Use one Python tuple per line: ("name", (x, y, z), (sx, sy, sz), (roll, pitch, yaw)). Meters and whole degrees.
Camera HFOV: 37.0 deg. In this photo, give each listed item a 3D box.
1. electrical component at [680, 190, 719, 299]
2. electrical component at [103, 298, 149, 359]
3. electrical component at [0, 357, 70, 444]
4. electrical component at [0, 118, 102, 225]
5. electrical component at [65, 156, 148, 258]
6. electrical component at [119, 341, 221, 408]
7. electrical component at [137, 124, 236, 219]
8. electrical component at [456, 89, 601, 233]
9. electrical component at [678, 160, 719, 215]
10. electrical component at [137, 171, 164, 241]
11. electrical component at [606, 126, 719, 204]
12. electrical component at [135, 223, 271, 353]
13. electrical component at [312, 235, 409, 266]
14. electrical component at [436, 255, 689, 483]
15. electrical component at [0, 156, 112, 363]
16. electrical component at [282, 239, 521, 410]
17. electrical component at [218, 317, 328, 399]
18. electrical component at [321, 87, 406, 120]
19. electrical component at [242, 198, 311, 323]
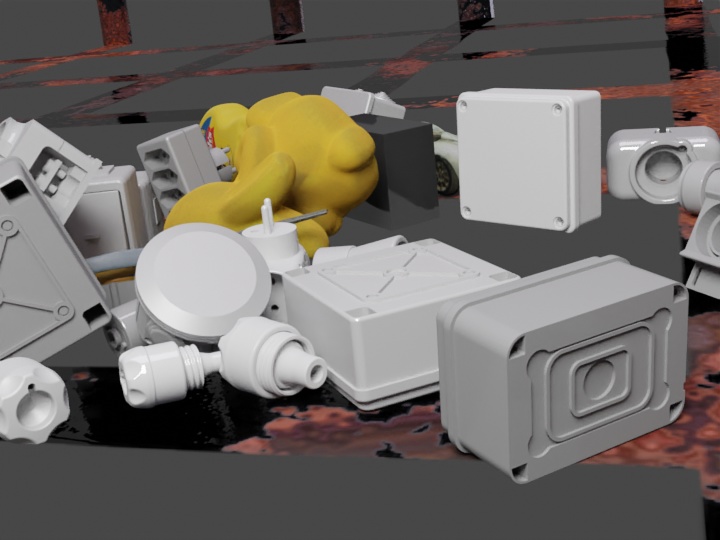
("electrical component", (0.261, -0.007, 0.637), (0.063, 0.078, 0.121), (19, 5, -29))
("electrical component", (-0.131, 0.032, 0.689), (0.065, 0.044, 0.044), (-25, 26, -36))
("electrical component", (-0.188, 0.068, 0.587), (0.043, 0.043, 0.062), (-18, 20, -34))
("electrical component", (-0.264, -0.040, 0.762), (0.186, 0.060, 0.105), (-3, 56, 58))
("electrical component", (-0.207, -0.041, 0.846), (0.062, 0.096, 0.061), (-6, 18, 0))
("electrical component", (-0.104, 0.057, 0.611), (0.061, 0.035, 0.035), (-11, 18, -21))
("electrical component", (-0.136, -0.083, 0.921), (0.047, 0.083, 0.076), (-7, 19, 46))
("electrical component", (0.138, -0.092, 0.882), (0.109, 0.108, 0.056), (10, 21, 40))
("electrical component", (0.286, -0.063, 0.848), (0.045, 0.045, 0.055), (-19, 21, -35))
("electrical component", (-0.223, -0.046, 0.926), (0.096, 0.061, 0.061), (-4, 18, 4))
("electrical component", (0.262, -0.091, 0.927), (0.095, 0.053, 0.059), (-1, 18, 15))
("electrical component", (-0.097, 0.016, 0.652), (0.080, 0.051, 0.080), (8, 54, -12))
("electrical component", (0.000, 0.000, 0.748), (0.065, 0.044, 0.044), (-4, 17, 22))
("electrical component", (0.097, 0.044, 0.518), (0.113, 0.078, 0.057), (-15, 23, -28))
("electrical component", (-0.222, 0.007, 0.638), (0.109, 0.108, 0.056), (-31, 26, -9))
("electrical component", (0.024, 0.027, 0.627), (0.109, 0.056, 0.109), (-13, 19, -22))
("electrical component", (-0.046, 0.051, 0.597), (0.062, 0.043, 0.043), (12, 25, 41))
("electrical component", (-0.006, -0.129, 1.057), (0.048, 0.099, 0.100), (12, 5, -35))
("electrical component", (-0.059, -0.008, 0.725), (0.043, 0.079, 0.077), (-5, 18, 2))
